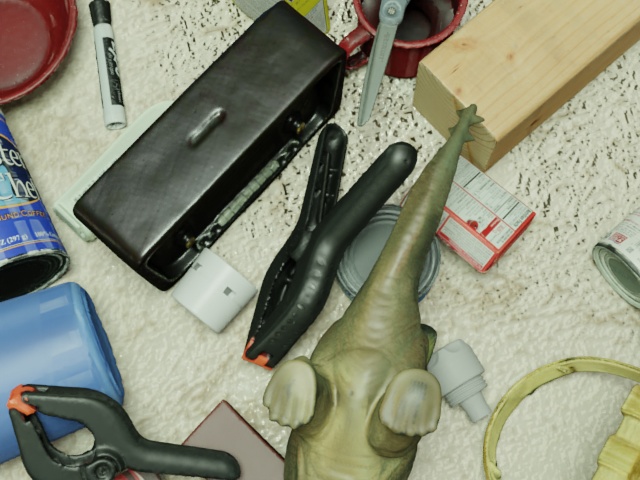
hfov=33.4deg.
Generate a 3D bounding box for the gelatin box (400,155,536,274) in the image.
[{"bbox_3d":[0.119,-0.023,0.858,0.089,0.030,0.073,40,43,10],"label":"gelatin box"}]

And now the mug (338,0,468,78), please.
[{"bbox_3d":[0.063,-0.179,0.889,0.117,0.081,0.093,-37,78,-8],"label":"mug"}]

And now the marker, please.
[{"bbox_3d":[-0.184,-0.154,0.920,0.020,0.020,0.121,-10,76,-1],"label":"marker"}]

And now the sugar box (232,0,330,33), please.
[{"bbox_3d":[-0.041,-0.220,0.853,0.093,0.176,0.048,41,80,11],"label":"sugar box"}]

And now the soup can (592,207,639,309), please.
[{"bbox_3d":[0.276,-0.001,0.846,0.102,0.068,0.068,-38,78,-7],"label":"soup can"}]

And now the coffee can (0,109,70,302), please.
[{"bbox_3d":[-0.273,-0.025,0.846,0.102,0.103,0.140,-27,77,-6],"label":"coffee can"}]

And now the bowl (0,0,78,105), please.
[{"bbox_3d":[-0.281,-0.178,0.910,0.162,0.055,0.162,0,76,1],"label":"bowl"}]

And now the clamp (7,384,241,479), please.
[{"bbox_3d":[-0.143,0.155,0.758,0.120,0.039,0.171,-42,107,-10],"label":"clamp"}]

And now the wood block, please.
[{"bbox_3d":[0.184,-0.162,0.878,0.206,0.091,0.090,-40,78,-9],"label":"wood block"}]

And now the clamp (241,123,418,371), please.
[{"bbox_3d":[-0.006,0.001,0.841,0.036,0.165,0.210,26,99,-21],"label":"clamp"}]

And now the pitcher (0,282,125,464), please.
[{"bbox_3d":[-0.279,0.111,0.793,0.242,0.149,0.145,-20,78,-8],"label":"pitcher"}]

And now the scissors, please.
[{"bbox_3d":[0.076,-0.184,0.837,0.096,0.016,0.202,-1,75,3],"label":"scissors"}]

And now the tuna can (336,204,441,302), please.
[{"bbox_3d":[0.054,0.016,0.864,0.086,0.034,0.086,0,75,1],"label":"tuna can"}]

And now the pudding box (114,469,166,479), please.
[{"bbox_3d":[-0.140,0.236,0.809,0.090,0.039,0.113,-30,77,-6],"label":"pudding box"}]

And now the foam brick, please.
[{"bbox_3d":[-0.062,0.170,0.818,0.078,0.051,0.053,44,81,11],"label":"foam brick"}]
